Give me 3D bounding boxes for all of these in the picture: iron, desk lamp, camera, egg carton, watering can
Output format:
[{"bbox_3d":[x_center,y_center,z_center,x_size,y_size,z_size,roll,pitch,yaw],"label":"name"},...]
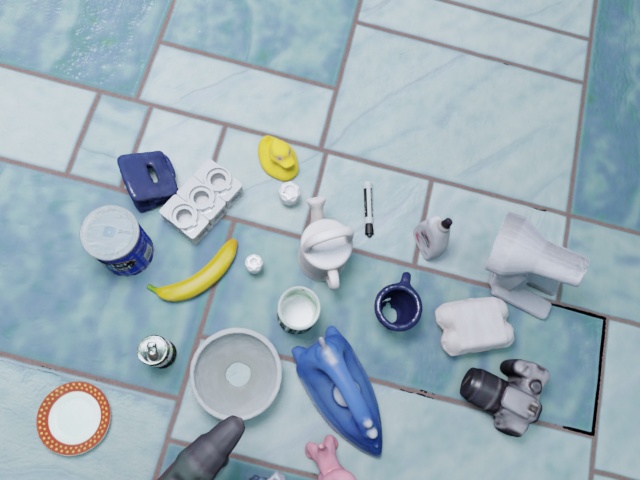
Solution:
[{"bbox_3d":[0.053,0.284,1.040,0.119,0.141,0.258,-30,79,-12],"label":"iron"},{"bbox_3d":[0.402,0.048,1.100,0.203,0.213,0.118,27,74,3],"label":"desk lamp"},{"bbox_3d":[0.348,0.283,1.089,0.137,0.101,0.143,27,74,2],"label":"camera"},{"bbox_3d":[0.305,0.169,1.133,0.150,0.069,0.107,-9,76,-8],"label":"egg carton"},{"bbox_3d":[0.008,0.004,1.085,0.101,0.194,0.173,-33,80,-13],"label":"watering can"}]

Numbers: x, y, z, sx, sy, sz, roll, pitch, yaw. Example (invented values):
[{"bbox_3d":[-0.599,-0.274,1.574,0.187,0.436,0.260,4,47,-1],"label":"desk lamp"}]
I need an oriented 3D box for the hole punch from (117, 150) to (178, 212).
[{"bbox_3d":[-0.340,-0.126,1.142,0.101,0.091,0.108,-22,78,-11],"label":"hole punch"}]

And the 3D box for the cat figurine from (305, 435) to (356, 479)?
[{"bbox_3d":[0.024,0.416,1.013,0.067,0.117,0.128,-22,78,-11],"label":"cat figurine"}]

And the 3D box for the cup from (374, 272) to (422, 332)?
[{"bbox_3d":[0.148,0.124,1.117,0.091,0.095,0.118,17,74,0],"label":"cup"}]

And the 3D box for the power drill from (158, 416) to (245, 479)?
[{"bbox_3d":[-0.209,0.381,0.954,0.075,0.208,0.230,42,75,7],"label":"power drill"}]

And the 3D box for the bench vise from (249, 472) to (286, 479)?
[{"bbox_3d":[-0.143,0.466,0.930,0.121,0.219,0.207,24,74,2],"label":"bench vise"}]

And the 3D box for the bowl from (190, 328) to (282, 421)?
[{"bbox_3d":[-0.153,0.250,1.064,0.167,0.074,0.167,1,74,-5],"label":"bowl"}]

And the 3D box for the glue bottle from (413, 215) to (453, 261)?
[{"bbox_3d":[0.228,-0.014,1.122,0.037,0.173,0.078,-24,78,-11],"label":"glue bottle"}]

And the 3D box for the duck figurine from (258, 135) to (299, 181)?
[{"bbox_3d":[-0.086,-0.180,1.184,0.077,0.086,0.104,-36,80,-13],"label":"duck figurine"}]
